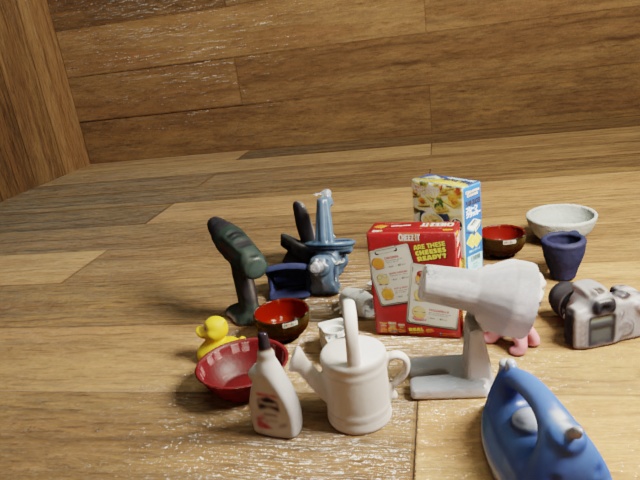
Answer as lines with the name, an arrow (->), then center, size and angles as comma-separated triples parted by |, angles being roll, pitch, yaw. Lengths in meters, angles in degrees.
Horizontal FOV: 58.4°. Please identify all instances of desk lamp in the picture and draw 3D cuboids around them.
desk lamp -> 0.235, 0.134, 0.896 | 0.203, 0.214, 0.118 | -5, 20, 7

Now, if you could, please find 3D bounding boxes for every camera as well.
camera -> 0.486, 0.114, 1.027 | 0.143, 0.101, 0.136 | -10, 20, -7

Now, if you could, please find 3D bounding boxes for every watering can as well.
watering can -> 0.043, 0.184, 0.855 | 0.173, 0.194, 0.100 | -14, 21, -17

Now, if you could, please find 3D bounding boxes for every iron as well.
iron -> 0.266, 0.228, 0.730 | 0.118, 0.141, 0.258 | -10, 20, -6

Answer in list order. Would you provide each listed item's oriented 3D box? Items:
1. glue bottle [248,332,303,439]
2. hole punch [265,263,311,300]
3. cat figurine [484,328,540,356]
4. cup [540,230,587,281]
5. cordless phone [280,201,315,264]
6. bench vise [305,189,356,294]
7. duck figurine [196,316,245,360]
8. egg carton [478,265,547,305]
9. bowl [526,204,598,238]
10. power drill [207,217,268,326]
glue bottle -> -0.074, 0.213, 0.849 | 0.078, 0.173, 0.037 | 0, 21, 20
hole punch -> -0.074, 0.082, 1.331 | 0.108, 0.091, 0.101 | -6, 20, 5
cat figurine -> 0.323, 0.128, 1.021 | 0.067, 0.118, 0.127 | -23, 25, -36
cup -> 0.531, 0.034, 1.240 | 0.091, 0.095, 0.118 | 11, 27, 41
cordless phone -> -0.050, -0.020, 1.464 | 0.094, 0.185, 0.147 | -18, 22, -27
bench vise -> 0.024, 0.003, 1.323 | 0.121, 0.220, 0.207 | -8, 20, 0
duck figurine -> -0.189, 0.187, 1.092 | 0.104, 0.086, 0.077 | -3, 20, 13
egg carton -> 0.375, 0.098, 1.156 | 0.150, 0.069, 0.107 | 2, 22, 26
bowl -> 0.600, -0.032, 1.427 | 0.167, 0.075, 0.167 | -7, 20, 3
power drill -> -0.177, 0.068, 1.233 | 0.076, 0.208, 0.228 | -18, 23, -28
